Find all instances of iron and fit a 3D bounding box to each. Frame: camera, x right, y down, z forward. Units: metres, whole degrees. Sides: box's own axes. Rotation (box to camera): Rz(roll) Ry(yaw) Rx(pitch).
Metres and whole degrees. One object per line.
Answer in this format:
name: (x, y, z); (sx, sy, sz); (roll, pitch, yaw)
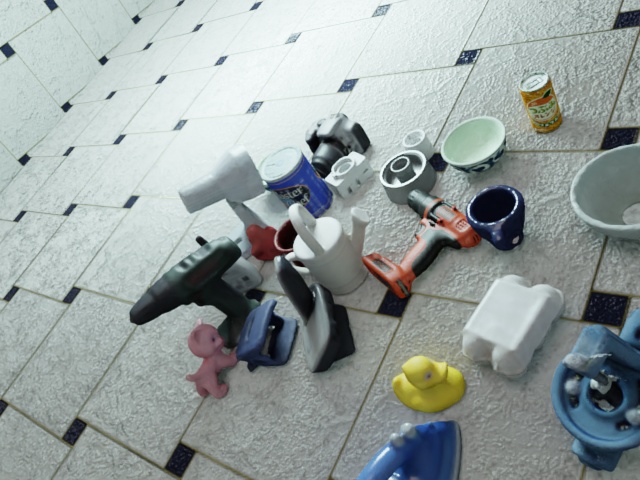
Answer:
iron: (0.087, 0.316, 0.721); (0.118, 0.142, 0.258); (16, 64, 45)

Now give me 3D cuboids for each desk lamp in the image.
desk lamp: (-0.191, -0.076, 1.242); (0.203, 0.214, 0.117); (-42, 40, -3)

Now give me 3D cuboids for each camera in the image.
camera: (0.017, -0.213, 1.300); (0.142, 0.101, 0.137); (9, 59, 42)

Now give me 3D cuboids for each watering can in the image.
watering can: (0.009, 0.002, 1.032); (0.173, 0.195, 0.100); (-42, 40, -3)

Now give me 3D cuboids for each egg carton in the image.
egg carton: (0.274, 0.121, 0.817); (0.107, 0.070, 0.150); (20, 66, 46)

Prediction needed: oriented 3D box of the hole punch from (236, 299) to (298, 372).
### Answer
hole punch: (-0.109, 0.173, 1.044); (0.100, 0.091, 0.108); (-11, 47, 30)

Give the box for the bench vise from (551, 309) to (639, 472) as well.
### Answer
bench vise: (0.326, 0.133, 0.647); (0.121, 0.220, 0.207); (2, 54, 38)

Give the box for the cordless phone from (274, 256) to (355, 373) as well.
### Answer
cordless phone: (-0.026, 0.121, 0.955); (0.094, 0.186, 0.147); (-31, 40, 10)

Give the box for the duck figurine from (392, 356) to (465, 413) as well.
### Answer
duck figurine: (0.147, 0.200, 0.827); (0.104, 0.086, 0.077); (-13, 46, 28)

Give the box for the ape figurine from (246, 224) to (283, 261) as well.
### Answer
ape figurine: (-0.122, -0.001, 1.215); (0.078, 0.092, 0.075); (-48, 40, -10)

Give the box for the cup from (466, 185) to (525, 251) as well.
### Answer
cup: (0.291, -0.017, 0.913); (0.091, 0.095, 0.117); (-17, 45, 24)

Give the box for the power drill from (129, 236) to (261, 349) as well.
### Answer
power drill: (-0.215, 0.114, 1.087); (0.230, 0.209, 0.075); (-50, 41, -12)

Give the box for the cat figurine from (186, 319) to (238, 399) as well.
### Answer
cat figurine: (-0.213, 0.214, 1.064); (0.067, 0.118, 0.128); (-9, 48, 31)

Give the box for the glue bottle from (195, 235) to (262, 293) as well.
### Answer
glue bottle: (-0.194, 0.046, 1.163); (0.078, 0.174, 0.037); (-22, 43, 19)

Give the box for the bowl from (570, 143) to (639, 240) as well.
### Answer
bowl: (0.461, -0.059, 0.838); (0.167, 0.075, 0.167); (-21, 43, 21)
